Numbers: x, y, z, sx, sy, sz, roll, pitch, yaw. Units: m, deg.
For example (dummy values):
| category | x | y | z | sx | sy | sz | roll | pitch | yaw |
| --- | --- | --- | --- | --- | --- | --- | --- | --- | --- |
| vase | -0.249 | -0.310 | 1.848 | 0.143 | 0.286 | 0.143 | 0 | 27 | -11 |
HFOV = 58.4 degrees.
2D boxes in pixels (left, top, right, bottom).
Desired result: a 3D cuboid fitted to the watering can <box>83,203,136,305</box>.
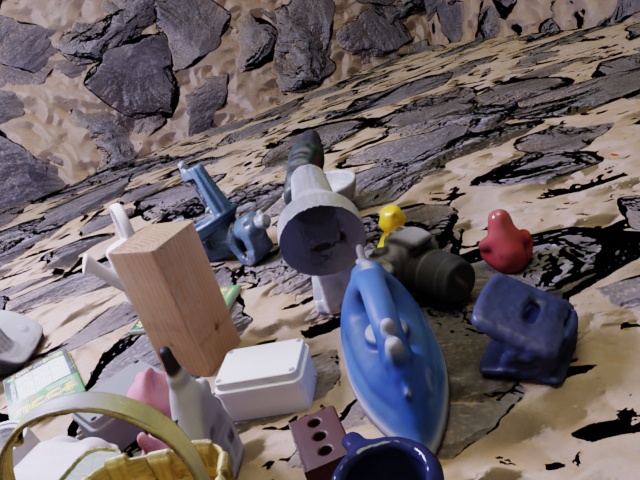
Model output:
| category | x | y | z | sx | sy | sz | roll | pitch | yaw |
| --- | --- | --- | --- | --- | --- | --- | --- | --- | --- |
| watering can | -0.360 | 0.025 | 1.091 | 0.100 | 0.194 | 0.173 | 4 | 31 | 42 |

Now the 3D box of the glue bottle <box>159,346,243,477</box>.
| category | x | y | z | sx | sy | sz | roll | pitch | yaw |
| --- | --- | --- | --- | --- | --- | --- | --- | --- | --- |
| glue bottle | -0.128 | 0.181 | 0.592 | 0.037 | 0.173 | 0.078 | -11 | 23 | 14 |

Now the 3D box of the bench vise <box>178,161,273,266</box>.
| category | x | y | z | sx | sy | sz | roll | pitch | yaw |
| --- | --- | --- | --- | --- | --- | --- | --- | --- | --- |
| bench vise | -0.188 | -0.062 | 1.133 | 0.207 | 0.220 | 0.121 | -9 | 24 | 18 |

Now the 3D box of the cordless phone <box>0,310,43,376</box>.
| category | x | y | z | sx | sy | sz | roll | pitch | yaw |
| --- | --- | --- | --- | --- | --- | --- | --- | --- | --- |
| cordless phone | -0.576 | 0.136 | 1.000 | 0.094 | 0.185 | 0.147 | -19 | 23 | -4 |

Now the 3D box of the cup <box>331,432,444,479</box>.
| category | x | y | z | sx | sy | sz | roll | pitch | yaw |
| --- | --- | --- | --- | --- | --- | --- | --- | --- | --- |
| cup | 0.056 | 0.221 | 0.472 | 0.092 | 0.095 | 0.117 | -24 | 24 | -17 |

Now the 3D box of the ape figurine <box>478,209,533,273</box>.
| category | x | y | z | sx | sy | sz | roll | pitch | yaw |
| --- | --- | --- | --- | --- | --- | --- | --- | --- | --- |
| ape figurine | 0.270 | -0.004 | 0.840 | 0.077 | 0.092 | 0.076 | -8 | 24 | 20 |

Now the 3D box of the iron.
| category | x | y | z | sx | sy | sz | roll | pitch | yaw |
| --- | --- | --- | --- | --- | --- | --- | --- | --- | --- |
| iron | 0.078 | 0.110 | 0.651 | 0.118 | 0.142 | 0.258 | -17 | 23 | 1 |

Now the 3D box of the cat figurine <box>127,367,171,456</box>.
| category | x | y | z | sx | sy | sz | roll | pitch | yaw |
| --- | --- | --- | --- | --- | --- | --- | --- | --- | --- |
| cat figurine | -0.187 | 0.204 | 0.653 | 0.067 | 0.118 | 0.127 | -17 | 23 | 0 |

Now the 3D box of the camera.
| category | x | y | z | sx | sy | sz | roll | pitch | yaw |
| --- | --- | --- | --- | --- | --- | --- | --- | --- | --- |
| camera | 0.138 | 0.044 | 0.814 | 0.143 | 0.101 | 0.136 | -28 | 25 | -25 |

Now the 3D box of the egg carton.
| category | x | y | z | sx | sy | sz | roll | pitch | yaw |
| --- | --- | --- | --- | --- | --- | --- | --- | --- | --- |
| egg carton | -0.293 | 0.279 | 0.620 | 0.107 | 0.069 | 0.150 | -6 | 25 | 24 |

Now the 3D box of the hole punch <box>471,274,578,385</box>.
| category | x | y | z | sx | sy | sz | roll | pitch | yaw |
| --- | --- | --- | --- | --- | --- | --- | --- | --- | --- |
| hole punch | 0.232 | 0.094 | 0.642 | 0.100 | 0.091 | 0.109 | -1 | 28 | 35 |

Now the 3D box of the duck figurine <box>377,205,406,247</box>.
| category | x | y | z | sx | sy | sz | roll | pitch | yaw |
| --- | --- | --- | --- | --- | --- | --- | --- | --- | --- |
| duck figurine | 0.129 | -0.017 | 0.978 | 0.077 | 0.086 | 0.104 | -18 | 23 | -3 |

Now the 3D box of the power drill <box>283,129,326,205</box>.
| category | x | y | z | sx | sy | sz | roll | pitch | yaw |
| --- | --- | --- | --- | --- | --- | --- | --- | --- | --- |
| power drill | -0.009 | -0.081 | 1.064 | 0.075 | 0.209 | 0.229 | -12 | 23 | 13 |

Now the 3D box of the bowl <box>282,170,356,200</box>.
| category | x | y | z | sx | sy | sz | roll | pitch | yaw |
| --- | --- | --- | --- | --- | --- | --- | --- | --- | --- |
| bowl | 0.006 | -0.089 | 1.246 | 0.167 | 0.075 | 0.167 | -15 | 23 | 7 |

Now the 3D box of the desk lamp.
| category | x | y | z | sx | sy | sz | roll | pitch | yaw |
| --- | --- | --- | --- | --- | --- | --- | --- | --- | --- |
| desk lamp | 0.008 | 0.003 | 0.853 | 0.118 | 0.214 | 0.203 | -16 | 23 | 2 |
